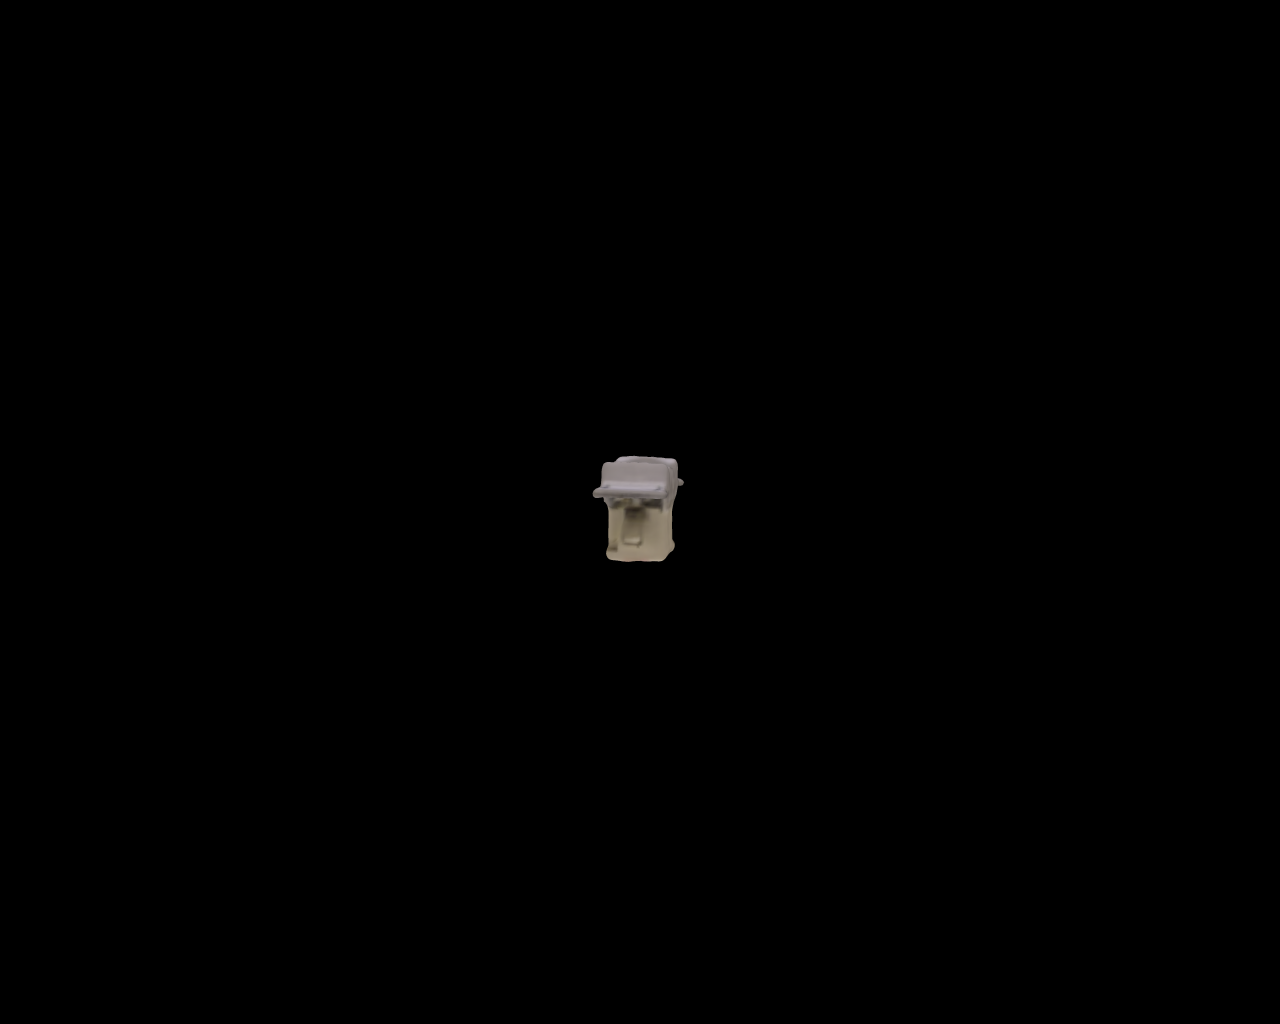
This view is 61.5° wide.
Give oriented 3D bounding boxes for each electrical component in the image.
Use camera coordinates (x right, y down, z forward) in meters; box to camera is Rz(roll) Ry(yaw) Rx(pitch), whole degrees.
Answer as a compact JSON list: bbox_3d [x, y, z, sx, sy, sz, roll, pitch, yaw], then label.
[{"bbox_3d":[0.001,-0.003,0.650,0.042,0.063,0.081,1,7,11],"label":"electrical component"}]
